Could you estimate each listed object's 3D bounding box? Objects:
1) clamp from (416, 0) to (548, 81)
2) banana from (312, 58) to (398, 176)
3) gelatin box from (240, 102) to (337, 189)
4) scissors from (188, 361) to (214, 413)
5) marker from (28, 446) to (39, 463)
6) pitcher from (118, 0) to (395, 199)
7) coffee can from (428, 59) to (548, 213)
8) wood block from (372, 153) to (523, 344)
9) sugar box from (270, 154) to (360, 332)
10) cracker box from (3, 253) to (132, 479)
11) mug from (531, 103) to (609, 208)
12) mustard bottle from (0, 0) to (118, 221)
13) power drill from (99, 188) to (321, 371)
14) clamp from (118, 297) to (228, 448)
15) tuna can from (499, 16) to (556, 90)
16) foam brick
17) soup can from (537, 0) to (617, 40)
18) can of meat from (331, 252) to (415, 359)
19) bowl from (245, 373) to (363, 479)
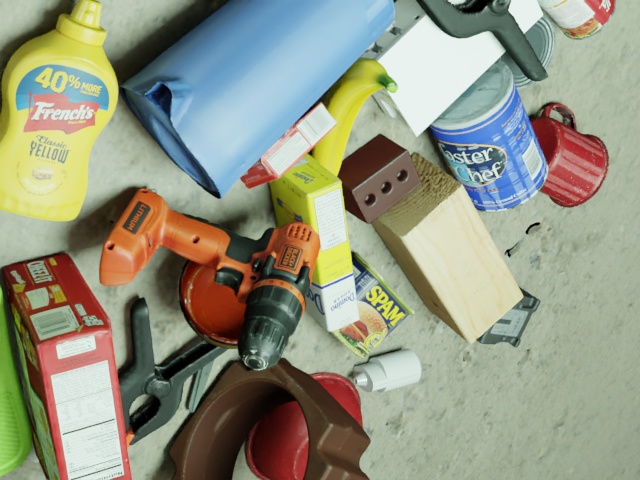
[{"bbox_3d":[0.171,-0.231,1.043,0.209,0.036,0.165,-7,120,-29],"label":"clamp"},{"bbox_3d":[0.023,-0.120,1.054,0.037,0.069,0.198,6,149,-17],"label":"banana"},{"bbox_3d":[-0.035,-0.091,1.030,0.089,0.073,0.030,-45,105,-22],"label":"gelatin box"},{"bbox_3d":[-0.122,0.091,1.129,0.096,0.016,0.202,24,101,-39],"label":"scissors"},{"bbox_3d":[-0.255,0.175,1.085,0.121,0.020,0.020,-49,132,0],"label":"marker"},{"bbox_3d":[-0.050,-0.159,0.969,0.242,0.149,0.145,-43,117,-10],"label":"pitcher"},{"bbox_3d":[0.179,-0.113,1.158,0.102,0.103,0.140,-41,132,-8],"label":"coffee can"},{"bbox_3d":[0.140,0.012,1.214,0.090,0.091,0.206,-41,132,-6],"label":"wood block"},{"bbox_3d":[-0.007,0.002,1.104,0.048,0.093,0.176,-21,126,-21],"label":"sugar box"},{"bbox_3d":[-0.226,0.142,0.973,0.072,0.164,0.214,-14,117,-21],"label":"cracker box"},{"bbox_3d":[0.277,-0.105,1.249,0.081,0.093,0.117,20,72,-35],"label":"mug"},{"bbox_3d":[-0.225,-0.114,0.908,0.096,0.058,0.192,14,107,-31],"label":"mustard bottle"},{"bbox_3d":[-0.101,0.031,0.975,0.187,0.184,0.057,18,127,1],"label":"power drill"},{"bbox_3d":[-0.161,0.142,1.113,0.120,0.039,0.172,14,113,-22],"label":"clamp"},{"bbox_3d":[0.215,-0.211,1.171,0.086,0.034,0.086,-17,124,-26],"label":"tuna can"},{"bbox_3d":[0.058,-0.065,1.137,0.078,0.051,0.053,-37,131,-11],"label":"foam brick"},{"bbox_3d":[0.264,-0.270,1.147,0.102,0.069,0.068,30,97,-41],"label":"soup can"},{"bbox_3d":[0.045,0.077,1.210,0.084,0.057,0.102,-44,131,-1],"label":"can of meat"},{"bbox_3d":[-0.005,0.240,1.272,0.161,0.055,0.162,-17,125,-26],"label":"bowl"}]
